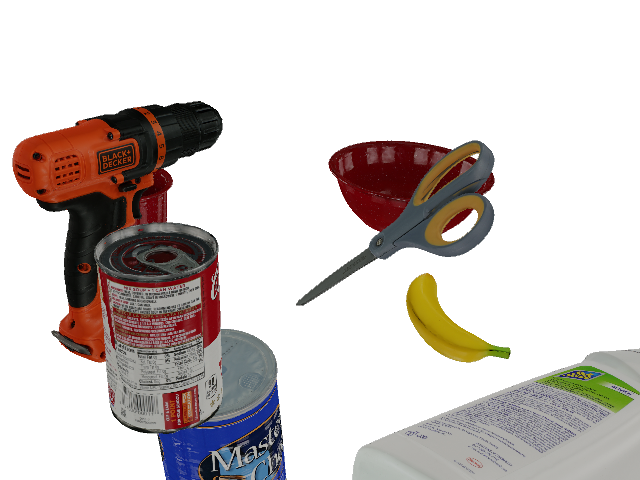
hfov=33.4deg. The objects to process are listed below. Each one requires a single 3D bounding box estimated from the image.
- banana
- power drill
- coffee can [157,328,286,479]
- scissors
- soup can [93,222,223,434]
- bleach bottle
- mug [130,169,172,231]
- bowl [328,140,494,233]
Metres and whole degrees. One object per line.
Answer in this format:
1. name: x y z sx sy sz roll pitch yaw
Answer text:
1. banana: 0.136 0.089 1.206 0.069 0.037 0.198 4 23 -25
2. power drill: -0.149 -0.011 0.844 0.184 0.188 0.057 -20 27 -40
3. coffee can: -0.082 0.158 0.873 0.103 0.140 0.103 -2 35 1
4. scissors: 0.057 0.010 0.784 0.016 0.202 0.096 31 24 -32
5. soup can: -0.090 0.050 0.605 0.068 0.102 0.068 0 26 0
6. bleach bottle: 0.141 0.113 0.590 0.250 0.068 0.103 -16 25 -35
7. mug: -0.197 -0.031 1.088 0.093 0.081 0.117 3 28 -4
8. bowl: 0.087 -0.046 1.045 0.162 0.055 0.162 4 24 -2
